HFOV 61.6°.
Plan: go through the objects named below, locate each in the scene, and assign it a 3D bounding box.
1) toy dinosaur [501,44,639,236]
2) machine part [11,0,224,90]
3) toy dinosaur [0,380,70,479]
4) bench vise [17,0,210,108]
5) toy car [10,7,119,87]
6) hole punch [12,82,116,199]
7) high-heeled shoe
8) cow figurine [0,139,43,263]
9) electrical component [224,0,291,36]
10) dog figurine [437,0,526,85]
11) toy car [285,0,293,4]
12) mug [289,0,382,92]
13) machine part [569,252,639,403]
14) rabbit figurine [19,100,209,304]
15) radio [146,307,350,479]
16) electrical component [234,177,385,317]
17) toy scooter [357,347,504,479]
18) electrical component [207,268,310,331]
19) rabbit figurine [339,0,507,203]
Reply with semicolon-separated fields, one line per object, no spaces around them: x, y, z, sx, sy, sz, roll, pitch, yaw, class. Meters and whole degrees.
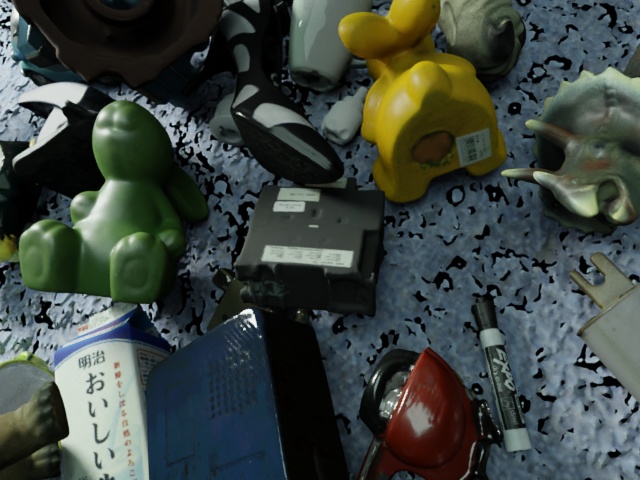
0.315;-0.128;0.433;0.192;0.131;0.405;38;75;23;toy dinosaur
-0.179;-0.224;0.474;0.179;0.179;0.056;-50;22;-8;machine part
-0.272;0.192;0.347;0.198;0.471;0.105;1;53;-29;toy dinosaur
-0.197;-0.263;0.554;0.129;0.223;0.240;12;73;62;bench vise
-0.304;-0.246;0.635;0.162;0.102;0.109;9;72;19;toy car
-0.234;-0.108;0.551;0.116;0.142;0.092;-22;61;17;hole punch
-0.029;-0.148;0.495;0.249;0.086;0.145;37;78;31;high-heeled shoe
-0.344;-0.031;0.580;0.098;0.068;0.167;-9;68;4;cow figurine
-0.090;-0.275;0.624;0.075;0.047;0.119;-30;66;0;electrical component
0.117;-0.246;0.542;0.172;0.121;0.190;1;85;49;dog figurine
0.015;-0.356;0.627;0.089;0.053;0.202;21;73;40;toy car
0.015;-0.209;0.562;0.109;0.081;0.107;18;82;-14;mug
0.266;0.108;0.366;0.079;0.079;0.243;-35;66;-1;machine part
-0.162;-0.034;0.487;0.121;0.159;0.170;6;89;14;rabbit figurine
-0.051;0.176;0.375;0.131;0.073;0.230;-30;54;24;radio
-0.001;-0.001;0.466;0.115;0.058;0.134;6;43;9;electrical component
0.078;0.177;0.387;0.135;0.075;0.184;21;79;21;toy scooter
-0.055;0.067;0.483;0.102;0.045;0.078;31;107;25;electrical component
0.077;-0.143;0.488;0.122;0.162;0.173;-23;47;17;rabbit figurine
